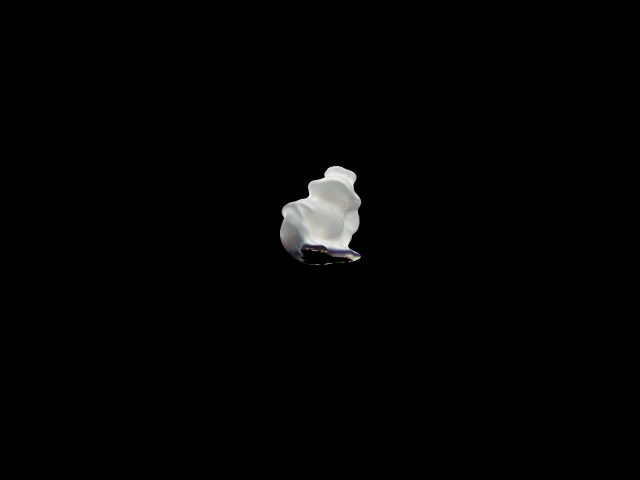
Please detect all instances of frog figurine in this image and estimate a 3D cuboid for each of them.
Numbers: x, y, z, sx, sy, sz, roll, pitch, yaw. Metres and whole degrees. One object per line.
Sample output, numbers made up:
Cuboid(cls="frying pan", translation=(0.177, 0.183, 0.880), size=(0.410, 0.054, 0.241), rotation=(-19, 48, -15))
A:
Cuboid(cls="frog figurine", translation=(0.003, -0.043, 0.850), size=(0.137, 0.162, 0.121), rotation=(7, -20, -18))
